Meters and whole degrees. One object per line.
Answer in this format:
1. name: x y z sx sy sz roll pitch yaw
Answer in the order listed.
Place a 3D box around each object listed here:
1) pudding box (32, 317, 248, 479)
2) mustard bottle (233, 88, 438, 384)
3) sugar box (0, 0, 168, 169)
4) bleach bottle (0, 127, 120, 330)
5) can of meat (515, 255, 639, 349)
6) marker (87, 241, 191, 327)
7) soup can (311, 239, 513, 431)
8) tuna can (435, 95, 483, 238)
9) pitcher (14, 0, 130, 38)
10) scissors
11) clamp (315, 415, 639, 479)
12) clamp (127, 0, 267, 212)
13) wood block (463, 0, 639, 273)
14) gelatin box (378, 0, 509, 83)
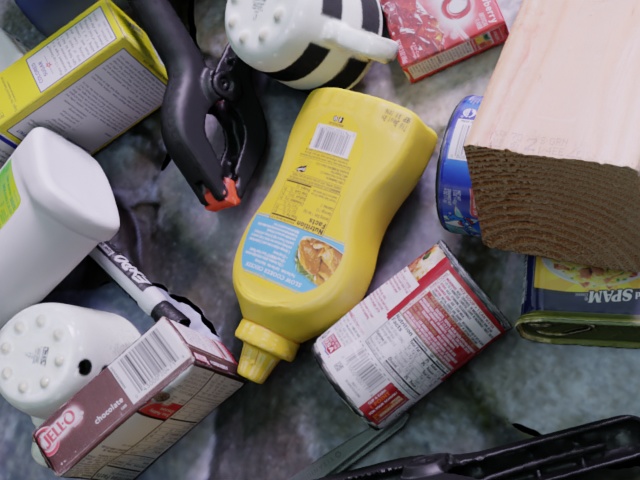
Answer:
1. pudding box: -0.111 0.105 0.672 0.113 0.090 0.039 -40 67 4
2. mustard bottle: -0.004 0.001 0.678 0.096 0.058 0.191 21 83 38
3. sugar box: -0.192 -0.089 0.757 0.176 0.093 0.048 -31 66 9
4. bleach bottle: -0.244 0.043 0.734 0.251 0.068 0.103 -47 36 14
5. can of meat: 0.167 0.016 0.614 0.102 0.057 0.084 1 73 20
6. marker: -0.132 0.028 0.741 0.121 0.020 0.020 41 91 25
7. soup can: 0.054 0.057 0.637 0.102 0.068 0.068 -39 66 6
8. tuna can: 0.099 -0.043 0.641 0.034 0.086 0.086 11 79 24
9. pitcher: -0.112 -0.242 0.749 0.243 0.145 0.149 -22 66 10
10. scissors: -0.026 0.181 0.656 0.202 0.016 0.096 -21 62 13
11. clamp: 0.064 0.138 0.576 0.210 0.164 0.036 -14 88 24
12. clamp: -0.082 -0.107 0.718 0.039 0.120 0.171 -23 63 55
13. wood block: 0.158 -0.095 0.594 0.090 0.091 0.206 10 58 25
14. gelatin box: 0.077 -0.160 0.713 0.073 0.030 0.089 -23 68 13
